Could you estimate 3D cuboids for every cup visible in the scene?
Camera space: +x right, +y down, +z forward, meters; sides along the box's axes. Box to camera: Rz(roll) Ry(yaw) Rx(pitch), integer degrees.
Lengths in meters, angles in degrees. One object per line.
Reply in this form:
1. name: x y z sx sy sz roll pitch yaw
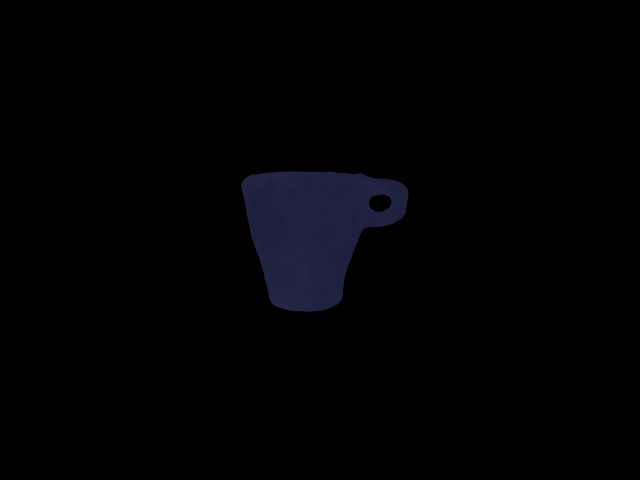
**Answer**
1. cup: 0.004 0.001 0.400 0.117 0.095 0.092 1 4 20
